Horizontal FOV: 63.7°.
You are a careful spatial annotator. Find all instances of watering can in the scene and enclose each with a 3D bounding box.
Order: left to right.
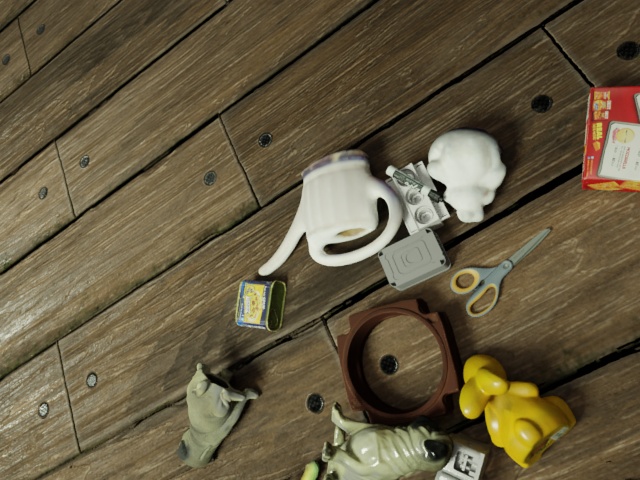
[{"bbox_3d":[0.003,-0.052,1.035,0.345,0.103,0.228,-16,69,31],"label":"watering can"}]

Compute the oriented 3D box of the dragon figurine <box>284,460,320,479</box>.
[{"bbox_3d":[-0.047,0.555,0.900,0.406,0.122,0.245,-42,72,19],"label":"dragon figurine"}]

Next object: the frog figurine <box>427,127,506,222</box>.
[{"bbox_3d":[0.259,-0.117,0.925,0.137,0.120,0.162,13,70,7],"label":"frog figurine"}]
